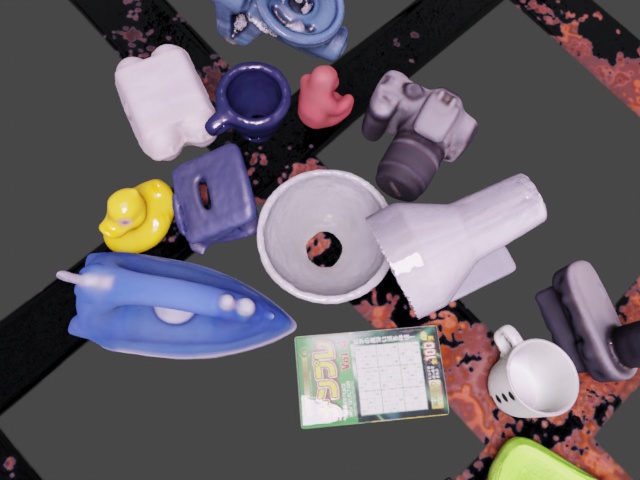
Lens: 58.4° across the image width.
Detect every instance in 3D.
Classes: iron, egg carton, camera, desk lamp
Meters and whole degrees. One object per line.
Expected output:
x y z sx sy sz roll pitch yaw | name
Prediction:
-0.151 0.069 0.635 0.258 0.141 0.119 7 73 -2 | iron
-0.199 -0.178 0.740 0.107 0.069 0.150 -25 77 -11 | egg carton
0.115 -0.131 0.736 0.143 0.101 0.137 29 74 4 | camera
0.146 0.006 0.640 0.203 0.213 0.118 -24 77 -11 | desk lamp

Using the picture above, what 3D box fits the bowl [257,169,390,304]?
0.006 0.003 0.702 0.167 0.074 0.167 1 74 -4 | bowl

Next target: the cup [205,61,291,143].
-0.093 -0.156 0.730 0.118 0.095 0.091 -40 80 -14 | cup

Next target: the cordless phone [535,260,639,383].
0.337 0.084 0.648 0.094 0.185 0.147 -20 76 -10 | cordless phone

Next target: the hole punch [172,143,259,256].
-0.129 -0.049 0.697 0.101 0.091 0.108 -15 75 -9 | hole punch

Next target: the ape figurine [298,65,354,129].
0.004 -0.193 0.750 0.076 0.092 0.077 -40 80 -14 | ape figurine

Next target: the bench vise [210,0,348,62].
-0.060 -0.311 0.712 0.207 0.219 0.121 0 74 -5 | bench vise

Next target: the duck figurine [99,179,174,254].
-0.223 -0.036 0.688 0.077 0.086 0.105 36 74 6 | duck figurine
